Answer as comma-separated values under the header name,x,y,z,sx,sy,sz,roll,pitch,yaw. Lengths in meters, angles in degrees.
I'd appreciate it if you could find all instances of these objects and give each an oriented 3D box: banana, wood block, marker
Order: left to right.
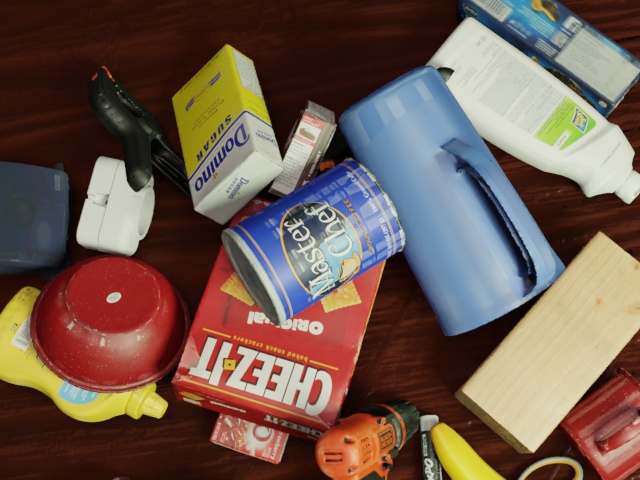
name,x,y,z,sx,sy,sz,roll,pitch,yaw
marker,0.112,0.235,1.055,0.020,0.020,0.121,-3,70,3
banana,0.191,0.243,1.031,0.198,0.037,0.069,20,75,10
wood block,0.234,0.102,1.047,0.090,0.091,0.206,41,84,10

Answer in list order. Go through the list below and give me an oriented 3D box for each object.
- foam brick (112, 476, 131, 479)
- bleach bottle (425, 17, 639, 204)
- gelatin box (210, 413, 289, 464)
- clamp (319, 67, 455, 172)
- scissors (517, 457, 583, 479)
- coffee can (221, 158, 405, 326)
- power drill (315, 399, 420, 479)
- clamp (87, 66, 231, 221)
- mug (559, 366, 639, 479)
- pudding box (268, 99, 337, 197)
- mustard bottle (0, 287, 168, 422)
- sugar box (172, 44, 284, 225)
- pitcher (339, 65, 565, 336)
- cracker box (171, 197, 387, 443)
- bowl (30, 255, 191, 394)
name,x,y,z,sx,sy,sz,roll,pitch,yaw
foam brick,-0.200,0.279,1.055,0.053,0.051,0.078,-29,78,-3
bleach bottle,0.224,-0.120,1.109,0.251,0.068,0.102,39,85,8
gelatin box,-0.062,0.173,1.080,0.073,0.030,0.089,18,80,7
clamp,0.084,-0.093,1.106,0.172,0.039,0.120,-23,97,23
scissors,0.178,0.286,1.050,0.201,0.016,0.096,-30,78,-3
coffee can,-0.007,0.001,0.996,0.140,0.103,0.103,-31,78,-13
power drill,0.057,0.249,1.000,0.057,0.184,0.187,-9,89,27
clamp,-0.178,-0.100,1.112,0.036,0.164,0.210,-44,56,12
mug,0.284,0.182,1.017,0.081,0.117,0.093,-36,83,1
pudding box,-0.017,-0.091,1.079,0.039,0.113,0.090,22,101,-7
mustard bottle,-0.242,0.130,1.085,0.192,0.058,0.096,26,68,8
sugar box,-0.097,-0.109,1.078,0.093,0.048,0.176,-41,40,23
pitcher,0.124,-0.042,1.015,0.149,0.144,0.243,-29,93,26
cracker box,-0.035,0.075,1.060,0.164,0.072,0.213,16,68,6
bowl,-0.207,0.070,1.063,0.162,0.055,0.162,6,53,-9
